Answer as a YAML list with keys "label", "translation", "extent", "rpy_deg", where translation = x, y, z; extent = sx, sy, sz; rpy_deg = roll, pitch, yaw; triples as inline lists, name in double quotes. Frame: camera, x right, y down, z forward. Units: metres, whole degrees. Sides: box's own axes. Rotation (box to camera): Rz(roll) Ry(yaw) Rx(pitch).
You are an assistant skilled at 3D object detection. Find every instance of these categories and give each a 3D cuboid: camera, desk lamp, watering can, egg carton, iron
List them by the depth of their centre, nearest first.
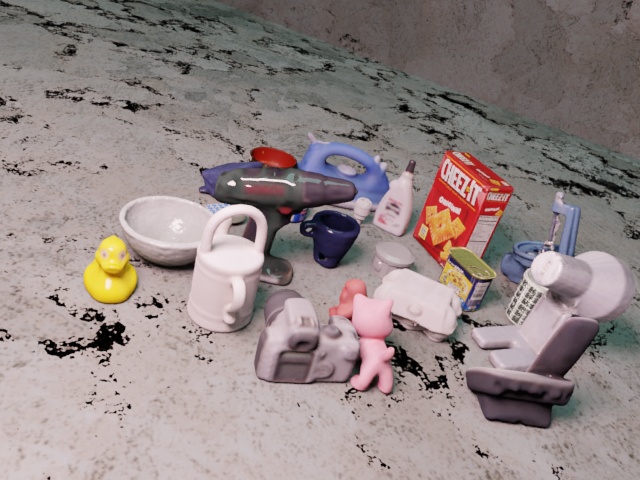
- label: "camera"
  translation: [-0.024, 0.128, 0.836]
  extent: [0.143, 0.101, 0.136]
  rpy_deg: [6, 31, -18]
- label: "watering can"
  translation: [-0.138, 0.028, 0.852]
  extent: [0.101, 0.194, 0.172]
  rpy_deg: [-13, 40, -42]
- label: "desk lamp"
  translation: [0.394, 0.113, 0.961]
  extent: [0.204, 0.213, 0.117]
  rpy_deg: [1, 33, -26]
- label: "egg carton"
  translation: [0.170, 0.111, 0.995]
  extent: [0.150, 0.069, 0.107]
  rpy_deg: [24, 30, 12]
- label: "iron"
  translation: [0.068, -0.158, 1.334]
  extent: [0.258, 0.141, 0.118]
  rpy_deg: [12, 29, -8]

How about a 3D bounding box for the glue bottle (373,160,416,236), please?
- label: "glue bottle"
  translation: [0.174, -0.097, 1.250]
  extent: [0.078, 0.173, 0.037]
  rpy_deg: [26, 30, 16]

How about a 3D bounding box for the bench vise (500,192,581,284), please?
- label: "bench vise"
  translation: [0.492, 0.026, 1.154]
  extent: [0.207, 0.220, 0.122]
  rpy_deg: [28, 31, 19]

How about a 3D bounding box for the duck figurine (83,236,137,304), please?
- label: "duck figurine"
  translation: [-0.314, 0.033, 0.864]
  extent: [0.078, 0.086, 0.104]
  rpy_deg: [3, 32, -22]

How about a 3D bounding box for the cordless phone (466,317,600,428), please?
- label: "cordless phone"
  translation: [0.310, 0.176, 0.838]
  extent: [0.148, 0.185, 0.094]
  rpy_deg: [8, 30, -14]

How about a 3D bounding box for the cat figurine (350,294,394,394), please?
- label: "cat figurine"
  translation: [0.082, 0.142, 0.847]
  extent: [0.067, 0.118, 0.127]
  rpy_deg: [7, 31, -17]

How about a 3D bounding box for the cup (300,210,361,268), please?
- label: "cup"
  translation: [0.010, 0.004, 1.072]
  extent: [0.118, 0.095, 0.091]
  rpy_deg: [0, 33, -27]

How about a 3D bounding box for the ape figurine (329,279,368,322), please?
- label: "ape figurine"
  translation: [0.051, 0.102, 0.927]
  extent: [0.076, 0.092, 0.078]
  rpy_deg: [29, 31, 21]

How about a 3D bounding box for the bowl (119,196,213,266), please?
- label: "bowl"
  translation: [-0.256, -0.005, 0.971]
  extent: [0.167, 0.075, 0.167]
  rpy_deg: [13, 29, -7]

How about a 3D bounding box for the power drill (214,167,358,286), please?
- label: "power drill"
  translation: [-0.070, -0.031, 0.974]
  extent: [0.230, 0.208, 0.075]
  rpy_deg: [13, 29, -7]

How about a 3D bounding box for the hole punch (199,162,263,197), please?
- label: "hole punch"
  translation: [-0.190, -0.136, 1.215]
  extent: [0.100, 0.091, 0.109]
  rpy_deg: [30, 32, 22]
